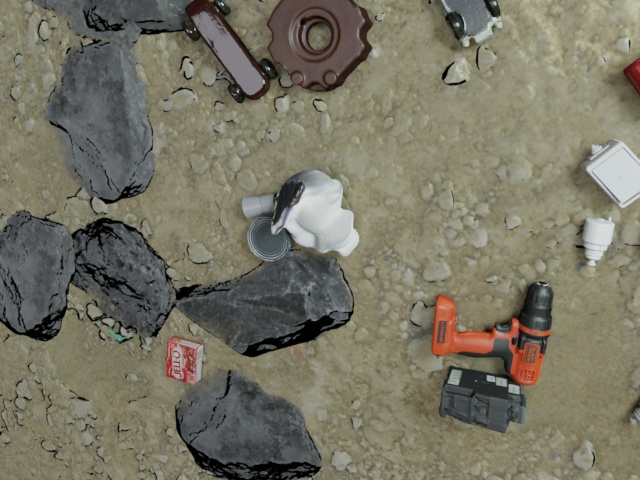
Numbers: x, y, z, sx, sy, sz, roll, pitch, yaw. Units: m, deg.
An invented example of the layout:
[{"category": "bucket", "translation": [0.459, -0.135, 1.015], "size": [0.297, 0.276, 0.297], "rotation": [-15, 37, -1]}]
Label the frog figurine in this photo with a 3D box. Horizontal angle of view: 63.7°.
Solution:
[{"category": "frog figurine", "translation": [0.003, -0.046, 0.914], "size": [0.158, 0.124, 0.136], "rotation": [21, 104, -26]}]
